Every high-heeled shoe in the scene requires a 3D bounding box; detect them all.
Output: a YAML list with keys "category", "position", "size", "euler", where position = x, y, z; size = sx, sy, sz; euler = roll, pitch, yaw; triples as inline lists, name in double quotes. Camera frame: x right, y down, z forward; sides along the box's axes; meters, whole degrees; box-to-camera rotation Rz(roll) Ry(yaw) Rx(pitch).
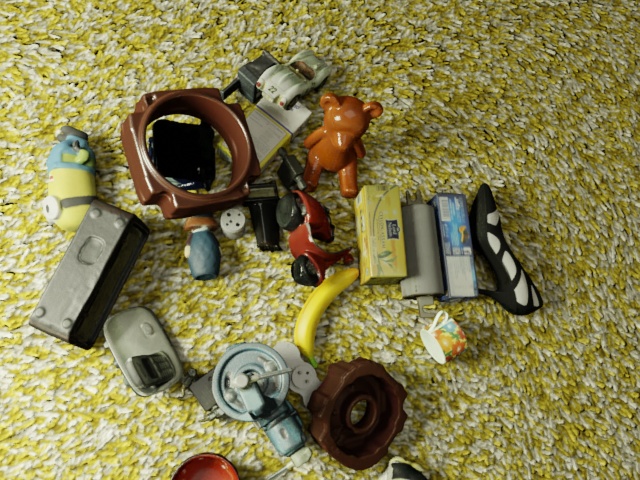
- category: "high-heeled shoe"
  position: [0.362, 0.017, 1.027]
  size: [0.145, 0.086, 0.248]
  euler: [9, 79, -10]

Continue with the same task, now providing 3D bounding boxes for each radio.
- category: "radio"
  position: [-0.367, 0.055, 0.870]
  size: [0.073, 0.131, 0.229]
  euler: [21, 73, -1]

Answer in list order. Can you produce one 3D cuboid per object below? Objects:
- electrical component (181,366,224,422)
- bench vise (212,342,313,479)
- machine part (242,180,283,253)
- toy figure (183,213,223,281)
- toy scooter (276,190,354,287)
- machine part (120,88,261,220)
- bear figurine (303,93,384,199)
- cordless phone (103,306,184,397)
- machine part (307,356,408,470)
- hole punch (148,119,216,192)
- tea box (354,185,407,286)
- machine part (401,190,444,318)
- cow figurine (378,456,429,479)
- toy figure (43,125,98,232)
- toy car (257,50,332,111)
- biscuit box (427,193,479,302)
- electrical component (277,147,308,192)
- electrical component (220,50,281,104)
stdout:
- category: "electrical component"
  position: [-0.183, 0.253, 0.893]
  size: [0.078, 0.045, 0.102]
  euler: [-30, 82, -14]
- category: "bench vise"
  position: [-0.090, 0.246, 0.813]
  size: [0.129, 0.240, 0.224]
  euler: [-22, 70, -7]
- category: "machine part"
  position: [-0.103, -0.043, 0.988]
  size: [0.084, 0.039, 0.139]
  euler: [-8, 75, -20]
- category: "toy figure"
  position: [-0.210, -0.007, 0.950]
  size: [0.058, 0.064, 0.154]
  euler: [-18, 70, 25]
- category: "toy scooter"
  position: [-0.002, -0.003, 0.967]
  size: [0.135, 0.075, 0.184]
  euler: [2, 65, -36]
- category: "machine part"
  position: [-0.212, -0.145, 0.893]
  size: [0.201, 0.087, 0.201]
  euler: [-15, 85, -30]
- category: "bear figurine"
  position: [0.037, -0.167, 0.960]
  size: [0.120, 0.196, 0.132]
  euler: [9, 75, -10]
- category: "cordless phone"
  position: [-0.286, 0.171, 0.826]
  size: [0.089, 0.184, 0.146]
  euler: [-29, 82, -10]
- category: "machine part"
  position: [0.062, 0.284, 0.890]
  size: [0.179, 0.056, 0.179]
  euler: [-1, 92, -29]
- category: "hole punch"
  position: [-0.254, -0.147, 0.975]
  size: [0.116, 0.092, 0.142]
  euler: [3, 72, -31]
- category: "tea box"
  position: [0.108, -0.007, 0.981]
  size: [0.068, 0.098, 0.169]
  euler: [-2, 78, -8]
- category: "machine part"
  position: [0.182, 0.023, 0.996]
  size: [0.079, 0.079, 0.243]
  euler: [-1, 77, -9]
- category: "cow figurine"
  position: [0.174, 0.437, 0.893]
  size: [0.167, 0.068, 0.098]
  euler: [32, 67, -1]
- category: "toy figure"
  position: [-0.426, -0.104, 0.930]
  size: [0.089, 0.082, 0.180]
  euler: [1, 73, -7]
- category: "toy car"
  position: [-0.045, -0.307, 1.022]
  size: [0.073, 0.056, 0.202]
  euler: [40, 43, 3]
- category: "biscuit box"
  position: [0.248, 0.014, 1.016]
  size: [0.059, 0.063, 0.202]
  euler: [-1, 75, -9]
- category: "electrical component"
  position: [-0.056, -0.125, 0.998]
  size: [0.021, 0.063, 0.094]
  euler: [-25, 78, -31]
- category: "electrical component"
  position: [-0.133, -0.302, 1.031]
  size: [0.048, 0.075, 0.119]
  euler: [42, 69, 4]
